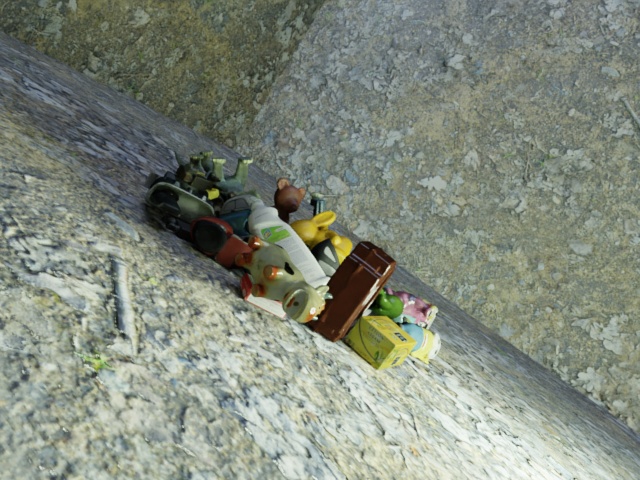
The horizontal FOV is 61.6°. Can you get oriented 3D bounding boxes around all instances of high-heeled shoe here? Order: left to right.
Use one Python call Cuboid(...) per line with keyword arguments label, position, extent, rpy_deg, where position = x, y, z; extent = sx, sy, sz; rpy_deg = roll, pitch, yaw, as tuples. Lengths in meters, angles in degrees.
Cuboid(label="high-heeled shoe", position=(0.070, 0.103, 1.335), extent=(0.248, 0.145, 0.086), rpy_deg=(28, 9, -17))

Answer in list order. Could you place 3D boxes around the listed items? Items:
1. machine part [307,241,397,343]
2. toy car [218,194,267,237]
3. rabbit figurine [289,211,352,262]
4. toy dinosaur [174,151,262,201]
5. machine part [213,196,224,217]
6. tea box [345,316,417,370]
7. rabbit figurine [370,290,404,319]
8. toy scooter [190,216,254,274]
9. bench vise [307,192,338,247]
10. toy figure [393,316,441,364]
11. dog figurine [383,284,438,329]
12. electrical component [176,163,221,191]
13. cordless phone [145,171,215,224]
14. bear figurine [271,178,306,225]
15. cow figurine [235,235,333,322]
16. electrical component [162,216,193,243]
Cuboid(label="machine part", position=(0.068, 0.104, 1.099), extent=(0.087, 0.201, 0.201), rpy_deg=(38, 8, 10))
Cuboid(label="toy car", position=(-0.185, -0.059, 1.307), extent=(0.162, 0.102, 0.109), rpy_deg=(-6, 0, 14))
Cuboid(label="rabbit figurine", position=(-0.003, -0.004, 1.411), extent=(0.173, 0.162, 0.122), rpy_deg=(27, -35, -4))
Cuboid(label="toy dinosaur", position=(-0.298, -0.150, 1.533), extent=(0.131, 0.192, 0.405), rpy_deg=(-8, 17, -39))
Cuboid(label="machine part", position=(-0.323, -0.117, 1.411), extent=(0.079, 0.079, 0.243), rpy_deg=(24, 11, -49))
Cuboid(label="tea box", position=(0.133, 0.216, 1.148), extent=(0.098, 0.068, 0.169), rpy_deg=(38, 8, 23))
Cuboid(label="rabbit figurine", position=(0.156, 0.153, 1.456), extent=(0.170, 0.121, 0.159), rpy_deg=(30, 14, -1))
Cuboid(label="toy scooter", position=(-0.189, 0.010, 1.130), extent=(0.184, 0.075, 0.135), rpy_deg=(37, 8, -14))
Cuboid(label="bench vise", position=(-0.005, -0.018, 1.563), extent=(0.129, 0.240, 0.224), rpy_deg=(-1, 7, -21))
Cuboid(label="toy figure", position=(0.231, 0.243, 1.344), extent=(0.180, 0.082, 0.089), rpy_deg=(24, 13, -38))
Cuboid(label="dog figurine", position=(0.229, 0.190, 1.600), extent=(0.219, 0.108, 0.191), rpy_deg=(33, 8, 21))
Cuboid(label="electrical component", position=(-0.272, -0.142, 1.198), extent=(0.078, 0.045, 0.102), rpy_deg=(40, 10, 34))
Cuboid(label="cordless phone", position=(-0.291, -0.071, 1.146), extent=(0.146, 0.088, 0.184), rpy_deg=(29, 4, -26))
Cuboid(label="bear figurine", position=(-0.103, -0.066, 1.528), extent=(0.120, 0.196, 0.132), rpy_deg=(30, 8, -43))
Cuboid(label="cow figurine", position=(-0.063, 0.079, 0.977), extent=(0.127, 0.085, 0.195), rpy_deg=(17, 22, -39))
Cuboid(label="electrical component", position=(-0.287, -0.020, 1.135), extent=(0.094, 0.021, 0.063), rpy_deg=(26, 9, -35))
